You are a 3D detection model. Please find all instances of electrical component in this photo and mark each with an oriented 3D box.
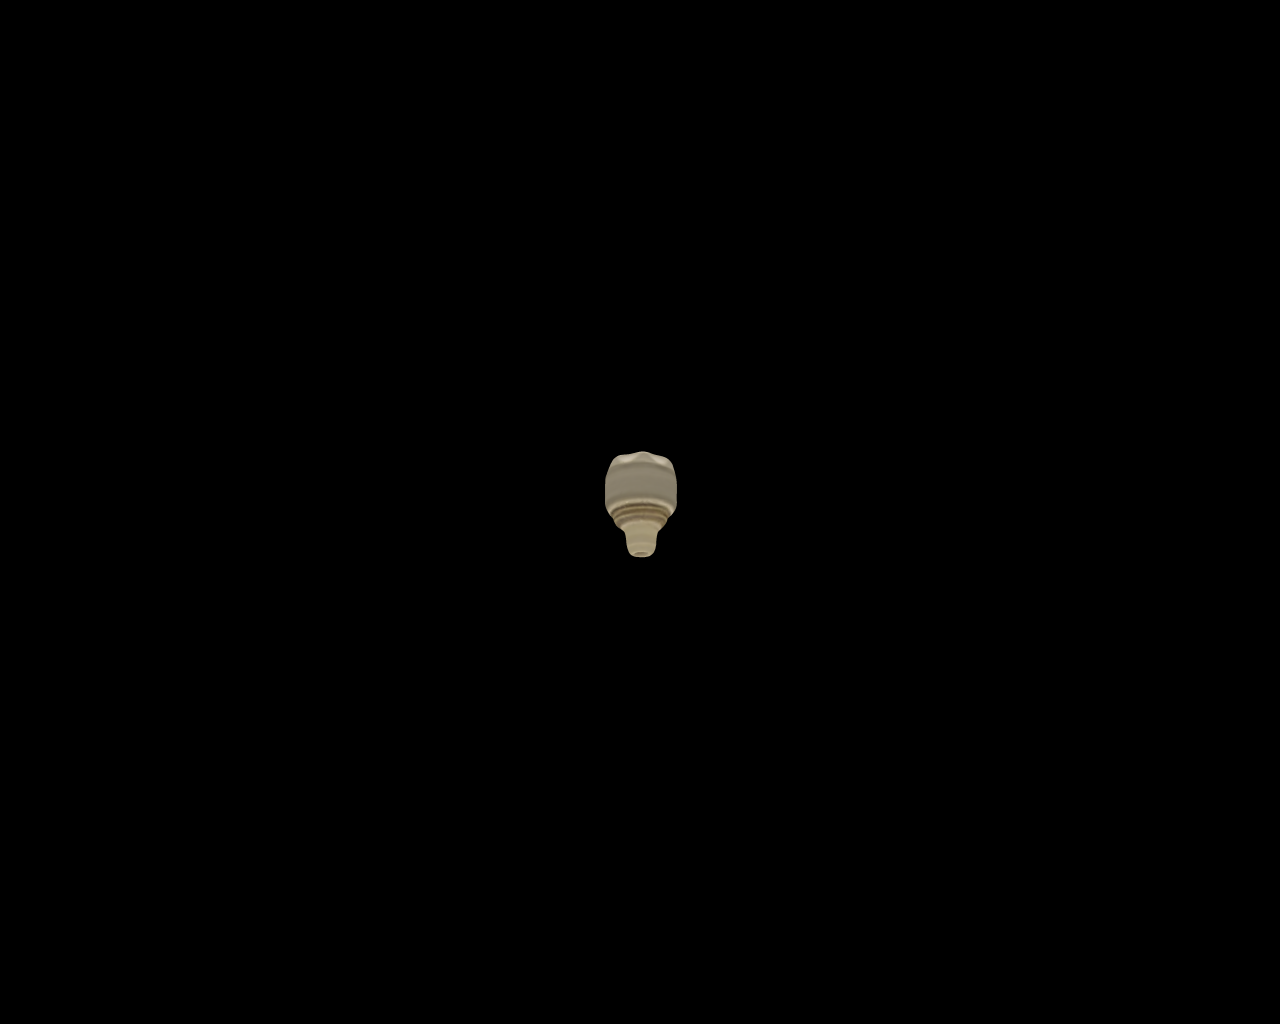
[{"bbox_3d":[0.001,-0.003,0.650,0.043,0.062,0.043,0,-20,0],"label":"electrical component"}]
